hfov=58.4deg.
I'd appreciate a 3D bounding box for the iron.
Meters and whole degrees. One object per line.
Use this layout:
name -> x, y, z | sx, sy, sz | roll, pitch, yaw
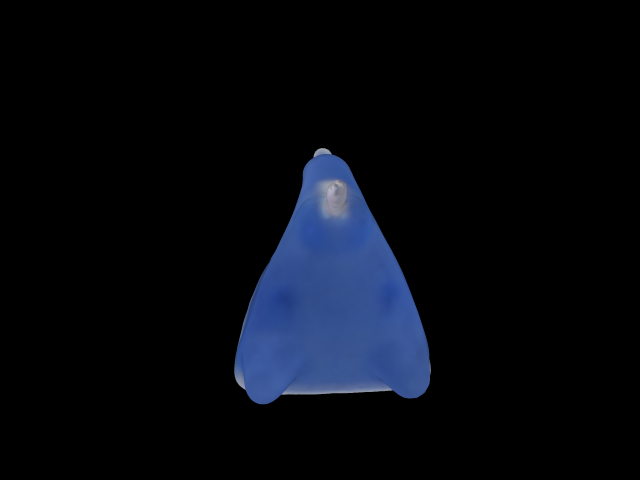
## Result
iron -> 0.004, 0.001, 0.400 | 0.118, 0.141, 0.258 | -1, 19, -3
